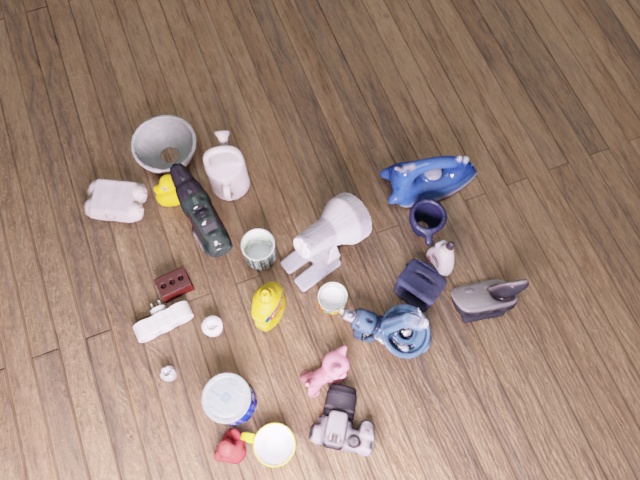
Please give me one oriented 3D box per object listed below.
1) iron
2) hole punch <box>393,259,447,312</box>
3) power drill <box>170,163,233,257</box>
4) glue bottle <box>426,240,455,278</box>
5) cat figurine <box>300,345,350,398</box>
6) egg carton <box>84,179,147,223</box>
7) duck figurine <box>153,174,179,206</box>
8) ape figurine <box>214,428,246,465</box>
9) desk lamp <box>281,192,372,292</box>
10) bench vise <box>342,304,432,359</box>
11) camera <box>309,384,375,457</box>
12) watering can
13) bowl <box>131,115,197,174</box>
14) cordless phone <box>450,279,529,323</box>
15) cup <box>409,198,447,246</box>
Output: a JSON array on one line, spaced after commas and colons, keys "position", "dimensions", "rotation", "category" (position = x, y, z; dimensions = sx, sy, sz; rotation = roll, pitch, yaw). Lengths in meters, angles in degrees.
[{"position": [0.289, -0.173, 1.442], "dimensions": [0.258, 0.141, 0.118], "rotation": [-13, 71, -6], "category": "iron"}, {"position": [0.240, 0.101, 1.369], "dimensions": [0.108, 0.091, 0.101], "rotation": [34, 73, 11], "category": "hole punch"}, {"position": [-0.275, -0.049, 1.351], "dimensions": [0.076, 0.208, 0.229], "rotation": [-30, 73, -11], "category": "power drill"}, {"position": [0.291, 0.035, 1.351], "dimensions": [0.037, 0.173, 0.078], "rotation": [-23, 72, -9], "category": "glue bottle"}, {"position": [0.017, 0.294, 1.282], "dimensions": [0.128, 0.118, 0.067], "rotation": [-31, 73, -11], "category": "cat figurine"}, {"position": [-0.511, -0.097, 1.438], "dimensions": [0.150, 0.069, 0.107], "rotation": [4, 70, 1], "category": "egg carton"}, {"position": [-0.372, -0.138, 1.446], "dimensions": [0.104, 0.086, 0.077], "rotation": [-29, 73, -11], "category": "duck figurine"}, {"position": [-0.197, 0.449, 1.236], "dimensions": [0.078, 0.092, 0.076], "rotation": [-32, 74, -11], "category": "ape figurine"}, {"position": [0.012, 0.005, 1.335], "dimensions": [0.203, 0.213, 0.118], "rotation": [-38, 75, -13], "category": "desk lamp"}, {"position": [0.155, 0.199, 1.264], "dimensions": [0.207, 0.220, 0.121], "rotation": [-1, 70, -1], "category": "bench vise"}, {"position": [0.056, 0.392, 1.257], "dimensions": [0.143, 0.101, 0.137], "rotation": [11, 70, 3], "category": "camera"}, {"position": [-0.236, -0.187, 1.409], "dimensions": [0.101, 0.194, 0.172], "rotation": [-27, 73, -10], "category": "watering can"}, {"position": [-0.397, -0.236, 1.487], "dimensions": [0.167, 0.075, 0.167], "rotation": [0, 70, -1], "category": "bowl"}, {"position": [0.389, 0.122, 1.315], "dimensions": [0.147, 0.185, 0.094], "rotation": [-14, 71, -6], "category": "cordless phone"}, {"position": [0.261, -0.032, 1.415], "dimensions": [0.091, 0.095, 0.118], "rotation": [0, 70, -1], "category": "cup"}]
